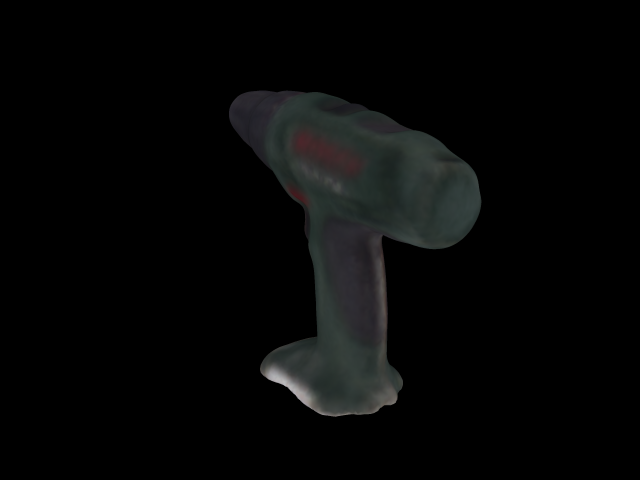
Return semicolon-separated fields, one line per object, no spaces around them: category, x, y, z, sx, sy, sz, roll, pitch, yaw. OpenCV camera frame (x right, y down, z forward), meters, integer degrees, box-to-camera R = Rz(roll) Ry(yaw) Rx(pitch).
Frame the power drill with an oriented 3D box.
power drill;0.004;0.001;0.400;0.076;0.208;0.228;-11;17;-38
